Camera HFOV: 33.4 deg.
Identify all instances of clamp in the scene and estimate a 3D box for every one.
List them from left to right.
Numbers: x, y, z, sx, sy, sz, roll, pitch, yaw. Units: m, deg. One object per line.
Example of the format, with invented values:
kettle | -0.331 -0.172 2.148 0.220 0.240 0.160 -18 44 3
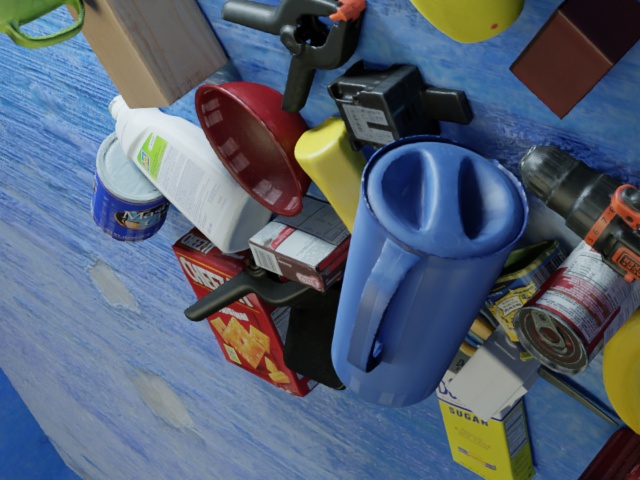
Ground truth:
clamp | -0.067 0.016 1.239 0.210 0.164 0.036 -1 169 35
clamp | -0.024 -0.187 0.940 0.120 0.039 0.172 47 149 -8

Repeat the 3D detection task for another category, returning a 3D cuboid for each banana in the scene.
banana | 0.271 0.106 0.899 0.070 0.037 0.198 35 152 23

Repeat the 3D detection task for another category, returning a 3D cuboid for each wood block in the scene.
wood block | -0.192 -0.242 1.065 0.091 0.090 0.206 7 132 54

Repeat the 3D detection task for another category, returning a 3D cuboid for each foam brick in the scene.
foam brick | 0.172 -0.128 0.705 0.051 0.053 0.078 45 156 5

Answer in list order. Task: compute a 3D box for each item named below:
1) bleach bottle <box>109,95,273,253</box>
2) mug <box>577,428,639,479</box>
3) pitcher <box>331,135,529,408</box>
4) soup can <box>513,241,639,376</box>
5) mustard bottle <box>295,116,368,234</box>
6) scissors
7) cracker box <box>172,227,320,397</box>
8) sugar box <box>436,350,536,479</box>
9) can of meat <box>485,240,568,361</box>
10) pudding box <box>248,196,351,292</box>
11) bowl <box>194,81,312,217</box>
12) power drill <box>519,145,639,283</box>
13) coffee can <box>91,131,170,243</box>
bleach bottle | -0.158 -0.096 1.239 0.251 0.067 0.103 42 123 26
mug | 0.287 0.223 0.982 0.093 0.081 0.117 35 155 24
pitcher | 0.074 0.044 0.907 0.243 0.149 0.145 103 156 -48
soup can | 0.209 0.048 0.837 0.069 0.102 0.068 36 152 22
mustard bottle | 0.049 -0.023 1.014 0.191 0.058 0.096 55 -173 -19
scissors | 0.199 0.127 1.061 0.202 0.016 0.096 44 152 10
cracker box | -0.088 0.091 1.392 0.164 0.072 0.213 20 142 43
sugar box | 0.177 0.194 1.158 0.093 0.048 0.176 24 147 40
can of meat | 0.191 0.052 0.926 0.084 0.057 0.102 53 153 -5
pudding box | -0.007 0.001 1.121 0.114 0.090 0.039 22 143 44
bowl | -0.055 -0.103 1.078 0.162 0.055 0.162 41 157 21
power drill | 0.234 -0.041 0.731 0.184 0.057 0.188 37 155 13
coffee can | -0.237 -0.069 1.362 0.103 0.102 0.140 45 155 5
